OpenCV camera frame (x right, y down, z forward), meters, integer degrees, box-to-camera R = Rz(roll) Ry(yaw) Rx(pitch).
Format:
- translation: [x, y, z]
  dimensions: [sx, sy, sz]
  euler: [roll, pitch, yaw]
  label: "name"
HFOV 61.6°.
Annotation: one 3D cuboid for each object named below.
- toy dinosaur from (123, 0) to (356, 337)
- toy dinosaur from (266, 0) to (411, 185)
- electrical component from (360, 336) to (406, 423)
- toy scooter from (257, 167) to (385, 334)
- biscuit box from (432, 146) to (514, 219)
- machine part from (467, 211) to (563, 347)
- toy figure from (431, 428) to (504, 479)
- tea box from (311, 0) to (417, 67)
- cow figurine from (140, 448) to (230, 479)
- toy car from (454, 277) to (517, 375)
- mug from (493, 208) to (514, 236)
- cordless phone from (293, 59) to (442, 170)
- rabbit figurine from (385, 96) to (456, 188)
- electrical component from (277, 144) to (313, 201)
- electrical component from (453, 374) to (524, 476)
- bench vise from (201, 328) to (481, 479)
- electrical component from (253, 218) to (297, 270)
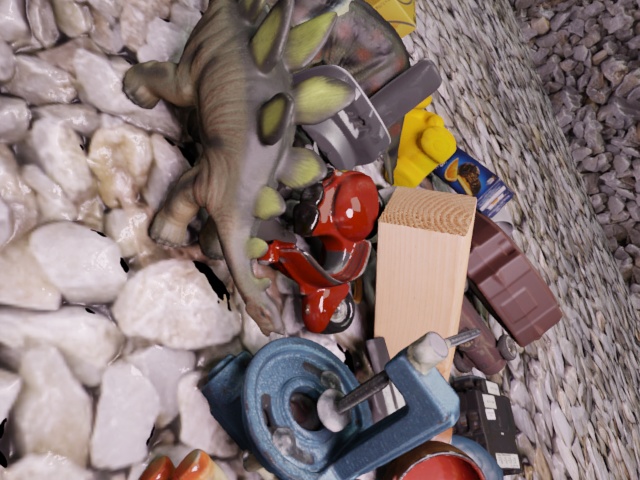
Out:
- translation: [-0.075, -0.148, 0.488]
  dimensions: [0.105, 0.199, 0.471]
  euler: [8, 64, -54]
  label: "toy dinosaur"
- translation: [0.043, -0.238, 0.708]
  dimensions: [0.404, 0.192, 0.131]
  euler: [35, 45, -34]
  label: "toy dinosaur"
- translation: [0.062, 0.172, 0.594]
  dimensions: [0.075, 0.048, 0.119]
  euler: [-1, 69, -53]
  label: "electrical component"
- translation: [-0.001, -0.002, 0.548]
  dimensions: [0.135, 0.075, 0.184]
  euler: [29, 70, -42]
  label: "toy scooter"
- translation: [0.242, -0.118, 0.933]
  dimensions: [0.059, 0.063, 0.203]
  euler: [33, 14, -39]
  label: "biscuit box"
- translation: [0.278, 0.053, 0.852]
  dimensions: [0.200, 0.087, 0.202]
  euler: [49, 6, -20]
  label: "machine part"
- translation: [0.149, 0.248, 0.640]
  dimensions: [0.154, 0.058, 0.064]
  euler: [39, -2, -6]
  label: "toy figure"
- translation: [0.052, -0.310, 0.784]
  dimensions: [0.068, 0.170, 0.098]
  euler: [38, 41, -36]
  label: "tea box"
- translation: [-0.092, 0.243, 0.319]
  dimensions: [0.127, 0.085, 0.195]
  euler: [46, 37, -14]
  label: "cow figurine"
- translation: [0.203, 0.120, 0.778]
  dimensions: [0.202, 0.089, 0.053]
  euler: [52, 40, -17]
  label: "toy car"
- translation: [0.319, -0.056, 1.065]
  dimensions: [0.109, 0.081, 0.107]
  euler: [25, 39, -36]
  label: "mug"
- translation: [0.059, -0.177, 0.657]
  dimensions: [0.146, 0.184, 0.089]
  euler: [47, 8, -41]
  label: "cordless phone"
- translation: [0.138, -0.191, 0.877]
  dimensions: [0.173, 0.122, 0.162]
  euler: [38, 45, -4]
  label: "rabbit figurine"
- translation: [-0.038, -0.083, 0.628]
  dimensions: [0.078, 0.045, 0.102]
  euler: [54, 36, -18]
  label: "electrical component"
- translation: [0.226, 0.258, 0.749]
  dimensions: [0.114, 0.058, 0.134]
  euler: [28, 48, -44]
  label: "electrical component"
- translation: [0.020, 0.153, 0.401]
  dimensions: [0.129, 0.240, 0.224]
  euler: [-17, 67, -52]
  label: "bench vise"
- translation: [-0.053, 0.001, 0.572]
  dimensions: [0.063, 0.021, 0.094]
  euler: [44, 45, -26]
  label: "electrical component"
